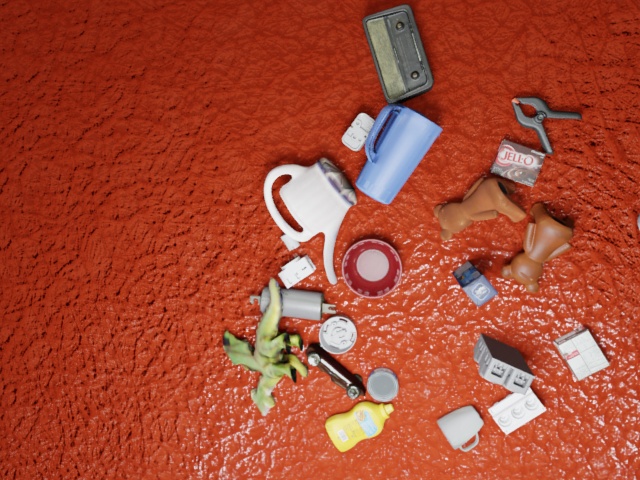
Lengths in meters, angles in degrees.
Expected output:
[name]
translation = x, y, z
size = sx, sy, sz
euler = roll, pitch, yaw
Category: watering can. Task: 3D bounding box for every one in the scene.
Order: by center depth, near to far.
[watering can]
translation = 0.004, -0.069, 1.374
size = 0.223, 0.105, 0.347
euler = -37, 94, 11

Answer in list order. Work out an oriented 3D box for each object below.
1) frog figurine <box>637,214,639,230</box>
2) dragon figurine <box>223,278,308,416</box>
[frog figurine]
translation = 0.860, -0.025, 1.259
size = 0.137, 0.125, 0.157
euler = -44, 124, 3
[dragon figurine]
translation = -0.169, 0.297, 1.417
size = 0.242, 0.124, 0.406
euler = -7, 103, 23
